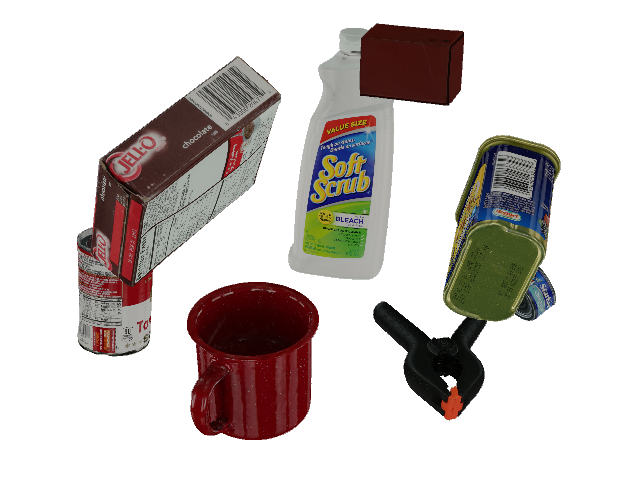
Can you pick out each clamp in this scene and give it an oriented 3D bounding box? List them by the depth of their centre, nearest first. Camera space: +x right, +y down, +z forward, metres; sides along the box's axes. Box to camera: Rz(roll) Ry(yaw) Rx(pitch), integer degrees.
[{"bbox_3d":[0.129,0.113,1.074,0.120,0.039,0.171,-7,35,-9],"label":"clamp"}]

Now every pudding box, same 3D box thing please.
[{"bbox_3d":[-0.076,-0.038,0.597,0.113,0.039,0.090,-41,-14,-33],"label":"pudding box"}]

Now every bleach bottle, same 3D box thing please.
[{"bbox_3d":[0.022,-0.087,1.067,0.102,0.251,0.068,7,27,10],"label":"bleach bottle"}]

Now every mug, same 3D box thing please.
[{"bbox_3d":[-0.053,0.094,0.760,0.093,0.081,0.117,16,35,23],"label":"mug"}]

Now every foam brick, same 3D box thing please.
[{"bbox_3d":[0.076,-0.147,0.888,0.078,0.051,0.053,9,26,17],"label":"foam brick"}]

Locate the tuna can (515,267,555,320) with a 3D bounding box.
[{"bbox_3d":[0.240,0.054,1.280,0.033,0.086,0.086,-36,11,-15],"label":"tuna can"}]

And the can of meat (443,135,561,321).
[{"bbox_3d":[0.122,-0.006,0.729,0.057,0.084,0.102,16,-41,2],"label":"can of meat"}]

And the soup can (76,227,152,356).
[{"bbox_3d":[-0.186,0.045,0.966,0.068,0.102,0.068,5,21,-2],"label":"soup can"}]
